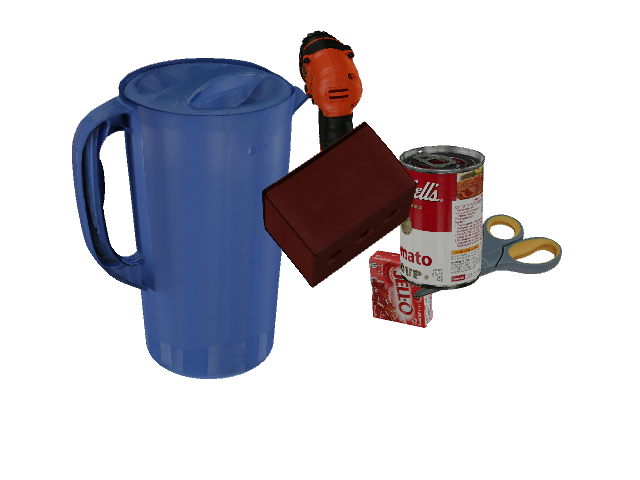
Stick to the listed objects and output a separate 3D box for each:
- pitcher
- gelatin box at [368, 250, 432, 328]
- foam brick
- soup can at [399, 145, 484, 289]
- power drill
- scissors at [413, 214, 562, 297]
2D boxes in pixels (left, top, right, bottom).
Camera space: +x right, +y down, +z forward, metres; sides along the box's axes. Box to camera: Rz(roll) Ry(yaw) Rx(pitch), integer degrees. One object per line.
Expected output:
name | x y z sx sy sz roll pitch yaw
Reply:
pitcher | -0.098 -0.013 0.846 0.149 0.243 0.145 9 27 12
gelatin box | 0.101 0.061 1.339 0.073 0.089 0.030 10 31 27
foam brick | 0.011 -0.020 0.631 0.078 0.051 0.053 -36 -18 -15
soup can | 0.098 -0.019 0.865 0.068 0.102 0.068 -1 21 0
power drill | 0.012 -0.105 1.055 0.057 0.188 0.184 -8 24 -1
scissors | 0.158 0.013 1.097 0.201 0.016 0.096 -8 42 -27
